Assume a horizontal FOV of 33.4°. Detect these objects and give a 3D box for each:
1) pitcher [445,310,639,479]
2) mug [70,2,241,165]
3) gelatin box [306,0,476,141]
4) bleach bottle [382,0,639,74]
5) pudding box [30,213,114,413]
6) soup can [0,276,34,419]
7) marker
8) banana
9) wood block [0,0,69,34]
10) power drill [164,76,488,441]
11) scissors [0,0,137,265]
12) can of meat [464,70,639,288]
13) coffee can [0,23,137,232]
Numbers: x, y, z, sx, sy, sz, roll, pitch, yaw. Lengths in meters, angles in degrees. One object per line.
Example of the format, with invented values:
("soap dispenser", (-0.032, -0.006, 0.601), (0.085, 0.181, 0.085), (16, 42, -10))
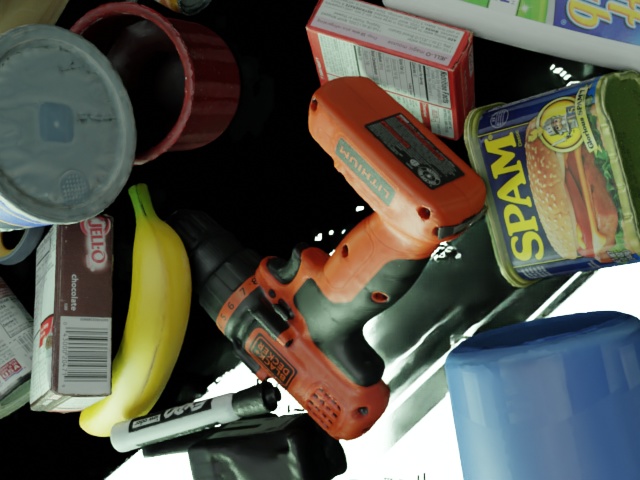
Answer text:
("pitcher", (0.152, 0.163, 0.561), (0.149, 0.145, 0.243), (-12, 90, -14))
("mug", (-0.105, -0.084, 0.648), (0.093, 0.081, 0.117), (37, 108, 13))
("gelatin box", (0.042, -0.096, 0.594), (0.089, 0.073, 0.030), (19, 69, 18))
("bleach bottle", (0.163, -0.139, 0.548), (0.251, 0.068, 0.102), (16, 104, 16))
("pudding box", (-0.155, 0.047, 0.667), (0.039, 0.090, 0.113), (6, 74, -21))
("soup can", (-0.230, 0.064, 0.725), (0.069, 0.068, 0.102), (-42, 82, 21))
("marker", (-0.075, 0.107, 0.645), (0.121, 0.020, 0.020), (-19, 90, 27))
("banana", (-0.114, 0.064, 0.671), (0.070, 0.037, 0.198), (54, 134, 46))
("wood block", (-0.263, -0.113, 0.701), (0.091, 0.090, 0.206), (41, 109, 10))
("power drill", (-0.004, 0.001, 0.612), (0.184, 0.057, 0.188), (43, 130, 16))
("scissors", (-0.173, -0.062, 0.701), (0.202, 0.016, 0.096), (-39, 62, 21))
("can of meat", (0.134, -0.032, 0.561), (0.084, 0.057, 0.102), (-13, 94, 44))
("coffee can", (-0.185, -0.053, 0.587), (0.141, 0.102, 0.103), (-6, 95, 41))
